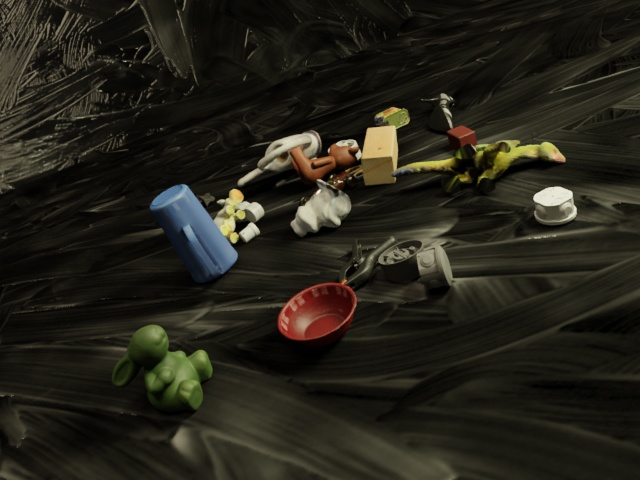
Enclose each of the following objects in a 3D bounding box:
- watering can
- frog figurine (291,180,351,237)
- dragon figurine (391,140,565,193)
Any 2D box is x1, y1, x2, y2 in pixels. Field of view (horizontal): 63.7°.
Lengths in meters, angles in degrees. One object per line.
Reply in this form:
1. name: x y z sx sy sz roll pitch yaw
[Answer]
1. watering can: -0.132 -0.280 1.771 0.227 0.104 0.343 -26 0 -43
2. frog figurine: 0.004 -0.069 1.371 0.139 0.121 0.159 34 96 43
3. dragon figurine: 0.414 -0.210 1.348 0.410 0.121 0.246 5 21 36
